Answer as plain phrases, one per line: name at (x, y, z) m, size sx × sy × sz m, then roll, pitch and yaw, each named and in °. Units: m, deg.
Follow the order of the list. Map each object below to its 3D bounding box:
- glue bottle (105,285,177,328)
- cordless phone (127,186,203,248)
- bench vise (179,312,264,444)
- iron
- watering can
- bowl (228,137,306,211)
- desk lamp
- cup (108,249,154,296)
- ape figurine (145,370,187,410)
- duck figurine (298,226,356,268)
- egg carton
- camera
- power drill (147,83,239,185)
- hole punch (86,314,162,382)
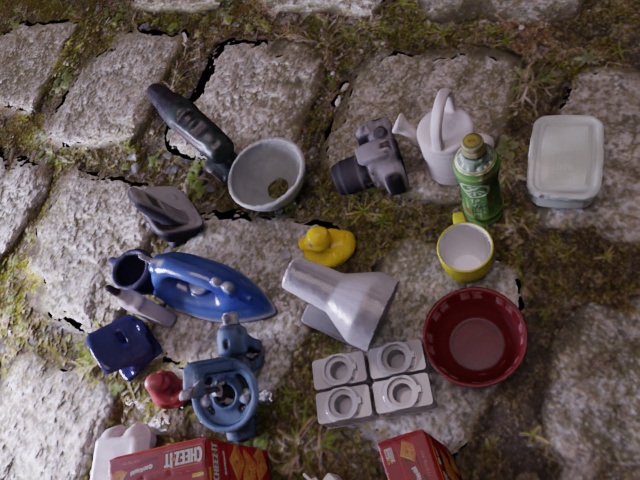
glue bottle at (-0.347, 0.120, 1.083) m, size 0.078 × 0.173 × 0.037 m, roll 14°, pitch 71°, yaw 26°
cordless phone at (-0.334, -0.077, 1.167) m, size 0.094 × 0.185 × 0.147 m, roll -42°, pitch 59°, yaw -2°
bench vise at (-0.173, 0.218, 0.944) m, size 0.121 × 0.220 × 0.207 m, roll -26°, pitch 59°, yaw 7°
iron at (-0.215, 0.081, 1.072) m, size 0.257 × 0.142 × 0.119 m, roll 13°, pitch 71°, yaw 25°
watering can at (0.214, -0.185, 1.009) m, size 0.172 × 0.194 × 0.101 m, roll -8°, pitch 63°, yaw 17°
bowl at (-0.097, -0.122, 1.165) m, size 0.167 × 0.075 × 0.167 m, roll -8°, pitch 63°, yaw 17°
desk lamp at (0.037, 0.104, 0.924) m, size 0.202 × 0.214 × 0.118 m, roll 20°, pitch 74°, yaw 27°
cup at (-0.366, 0.072, 1.160) m, size 0.117 × 0.095 × 0.092 m, roll 18°, pitch 73°, yaw 27°
ape figurine at (-0.280, 0.266, 1.035) m, size 0.076 × 0.092 × 0.077 m, roll -34°, pitch 59°, yaw 2°
duck figurine at (0.010, 0.004, 1.058) m, size 0.104 × 0.086 × 0.077 m, roll -15°, pitch 61°, yaw 13°
egg carton at (-0.345, 0.402, 1.007) m, size 0.107 × 0.070 × 0.150 m, roll -10°, pitch 62°, yaw 16°
camera at (0.087, -0.154, 1.096) m, size 0.136 × 0.101 × 0.143 m, roll -18°, pitch 61°, yaw 12°
power drill at (-0.243, -0.210, 1.183) m, size 0.076 × 0.209 × 0.228 m, roll -48°, pitch 59°, yaw -6°
hole punch at (-0.378, 0.200, 1.104) m, size 0.101 × 0.091 × 0.108 m, roll -44°, pitch 59°, yaw -4°
